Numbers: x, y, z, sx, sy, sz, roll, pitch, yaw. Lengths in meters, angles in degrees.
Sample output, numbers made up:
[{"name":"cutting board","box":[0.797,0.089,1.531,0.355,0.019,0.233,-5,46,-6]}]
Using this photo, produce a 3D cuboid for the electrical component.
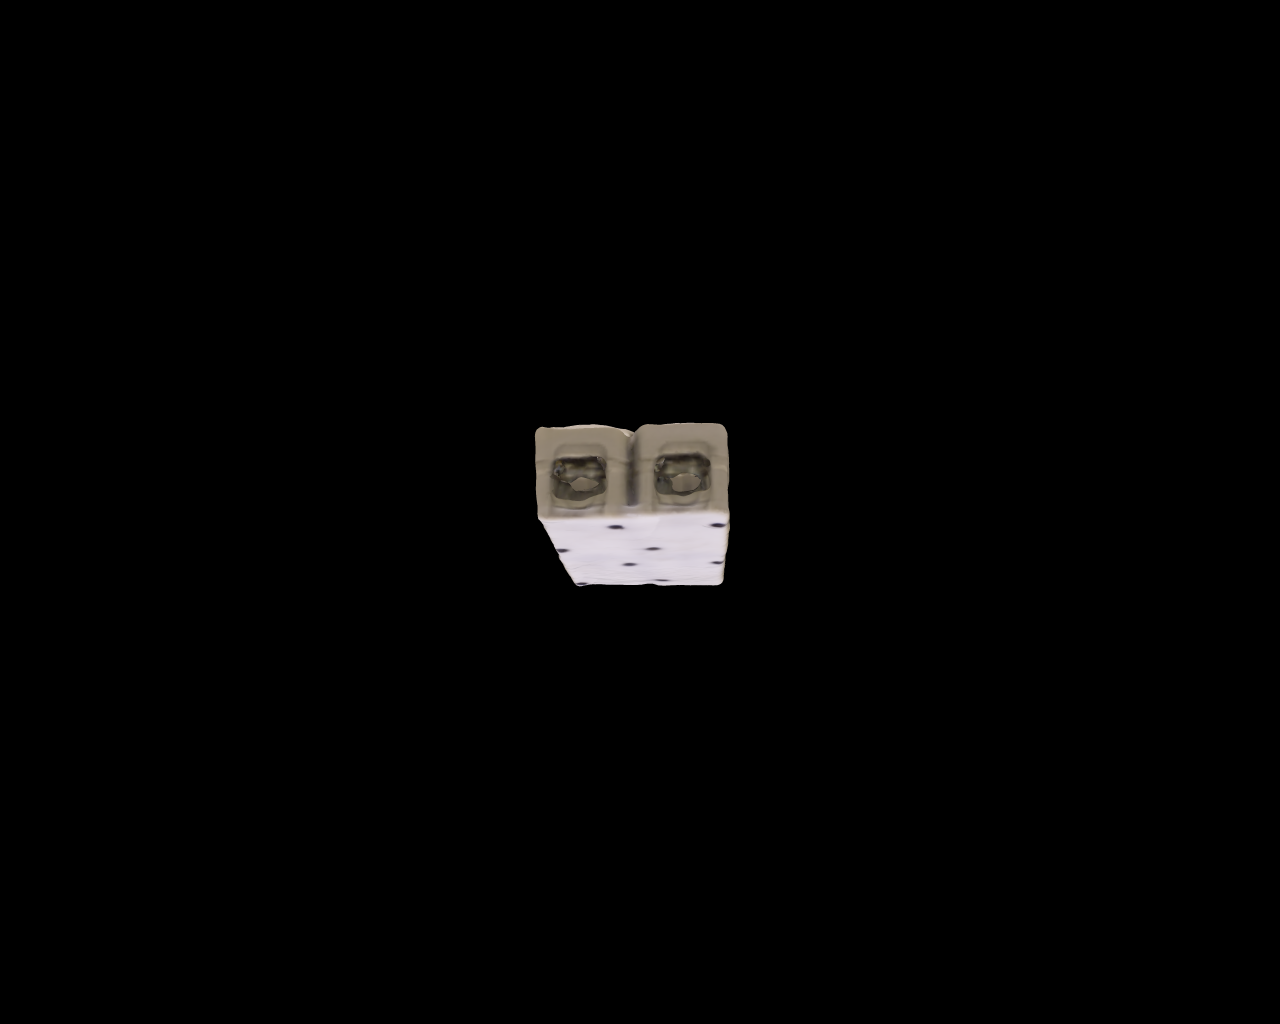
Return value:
[{"name":"electrical component","box":[0.001,-0.003,0.650,0.105,0.060,0.186,-1,-15,4]}]
